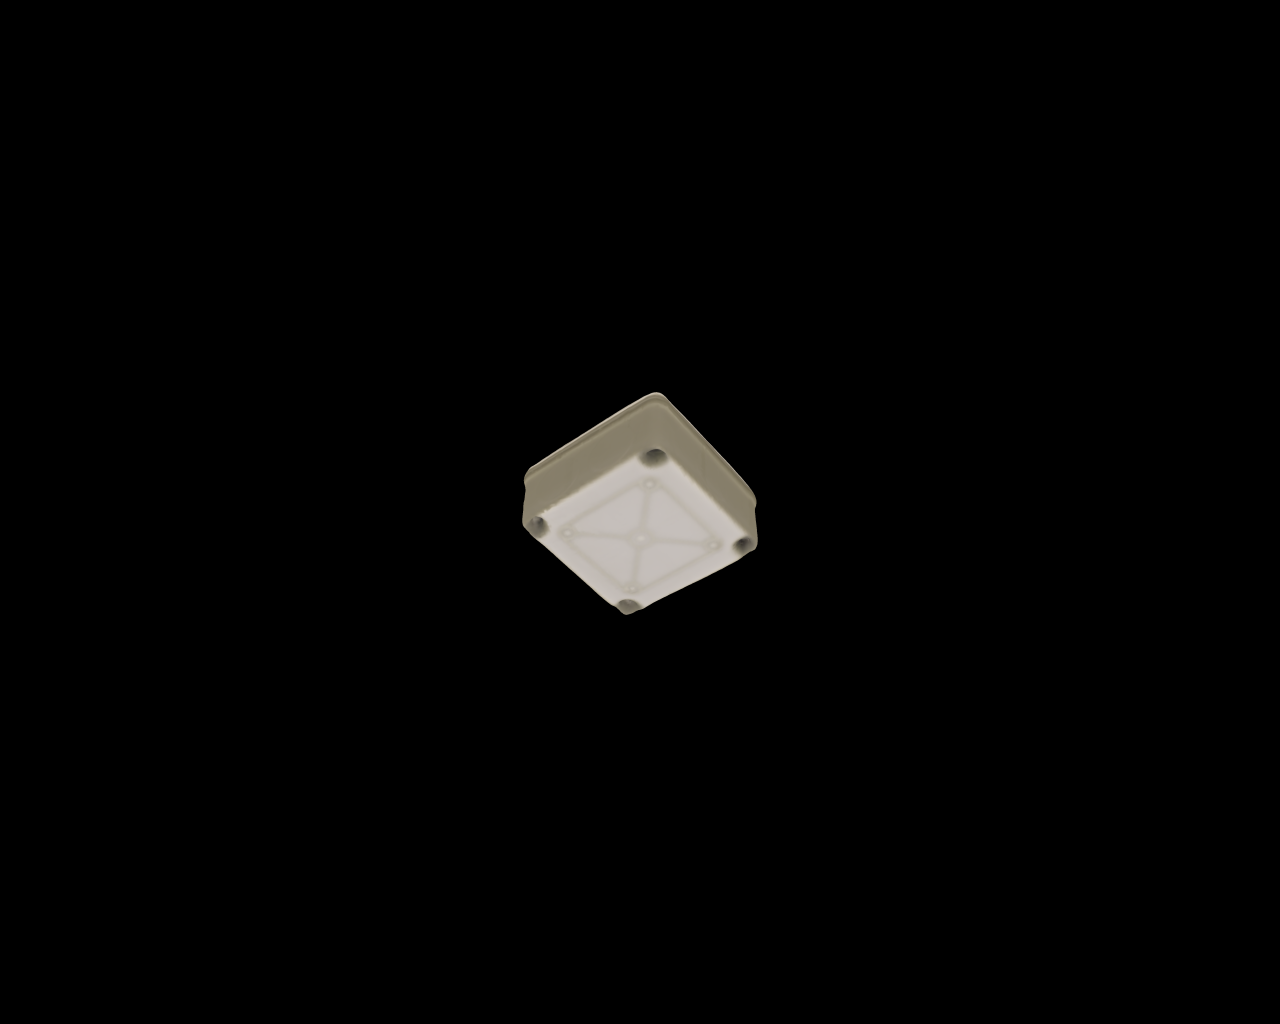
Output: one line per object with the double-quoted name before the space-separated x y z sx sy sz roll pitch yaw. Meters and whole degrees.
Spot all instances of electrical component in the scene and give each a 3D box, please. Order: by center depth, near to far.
"electrical component" 0.001 -0.003 0.650 0.108 0.056 0.108 -29 -54 24
